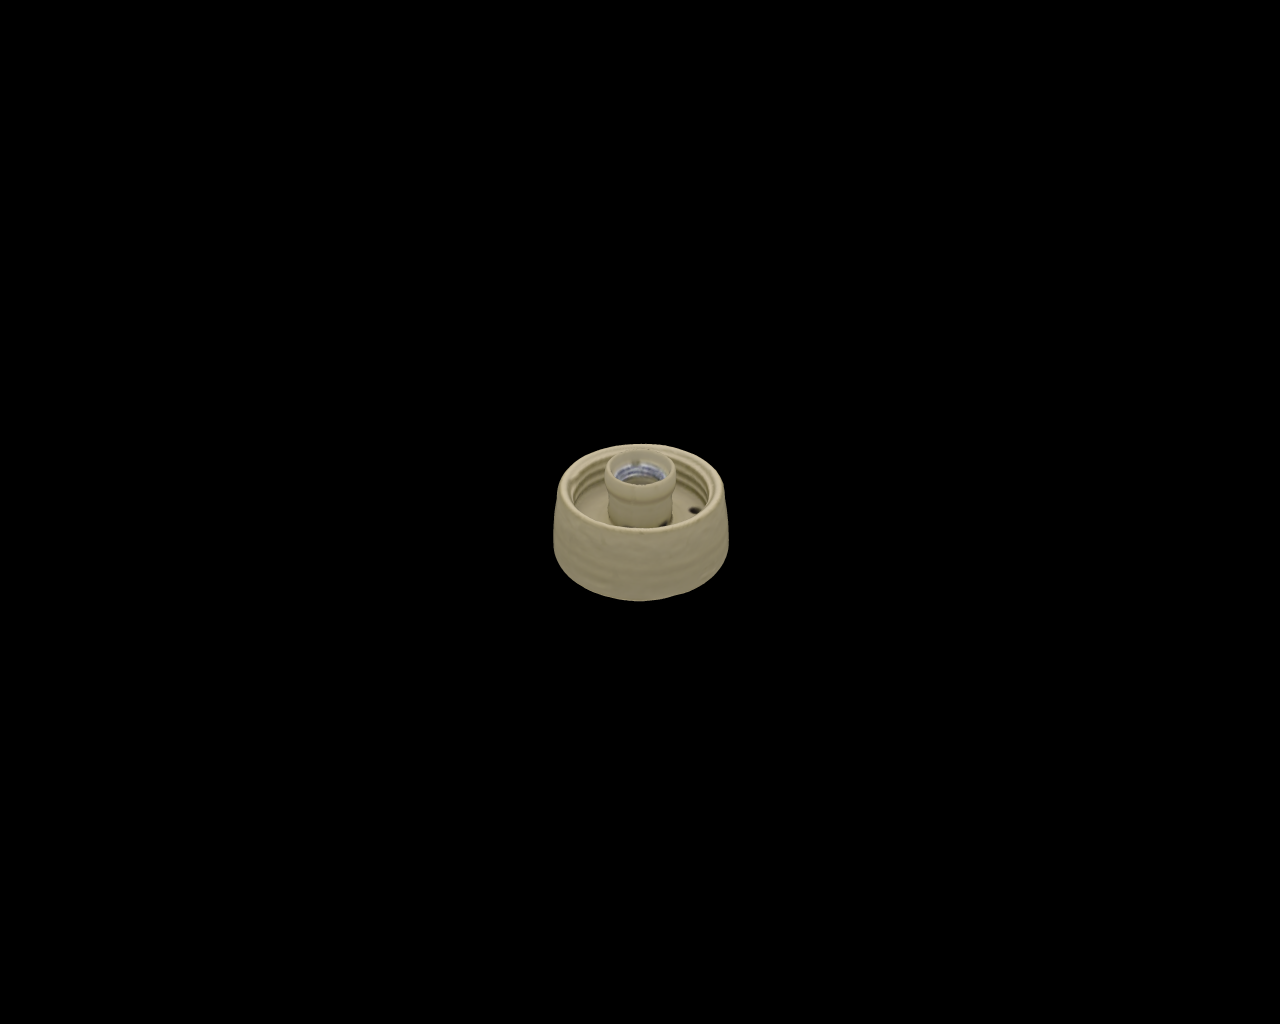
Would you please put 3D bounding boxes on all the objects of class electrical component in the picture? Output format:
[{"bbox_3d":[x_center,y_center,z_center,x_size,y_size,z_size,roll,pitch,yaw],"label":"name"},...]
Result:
[{"bbox_3d":[0.001,-0.003,0.650,0.108,0.060,0.108,0,35,0],"label":"electrical component"}]
